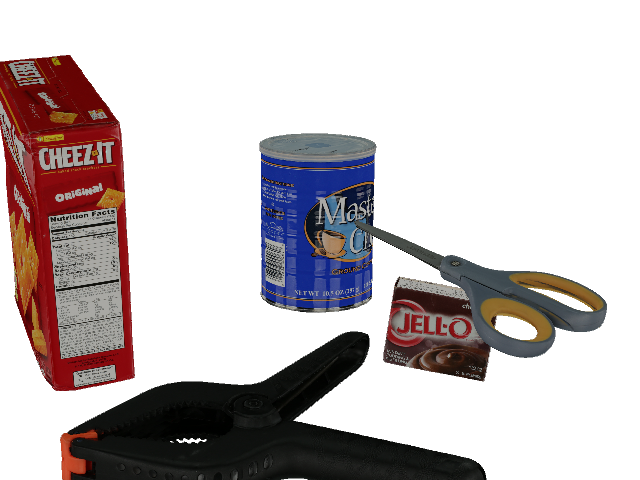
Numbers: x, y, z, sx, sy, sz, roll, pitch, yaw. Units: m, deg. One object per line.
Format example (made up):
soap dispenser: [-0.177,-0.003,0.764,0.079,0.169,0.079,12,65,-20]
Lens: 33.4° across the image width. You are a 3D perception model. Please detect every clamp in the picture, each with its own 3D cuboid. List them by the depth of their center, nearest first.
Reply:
clamp: [-0.035,0.099,0.585,0.209,0.036,0.165,-2,22,-14]

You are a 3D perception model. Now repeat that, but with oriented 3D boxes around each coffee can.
coffee can: [-0.003,-0.018,0.952,0.103,0.140,0.103,0,15,0]

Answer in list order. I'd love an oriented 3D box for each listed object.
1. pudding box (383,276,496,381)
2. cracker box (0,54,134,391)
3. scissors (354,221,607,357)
pudding box: [0.129,0.094,1.140,0.113,0.090,0.039,9,22,7]
cracker box: [-0.201,-0.016,0.826,0.072,0.214,0.164,-10,29,-22]
scissors: [0.090,0.031,0.725,0.202,0.016,0.096,16,34,26]
